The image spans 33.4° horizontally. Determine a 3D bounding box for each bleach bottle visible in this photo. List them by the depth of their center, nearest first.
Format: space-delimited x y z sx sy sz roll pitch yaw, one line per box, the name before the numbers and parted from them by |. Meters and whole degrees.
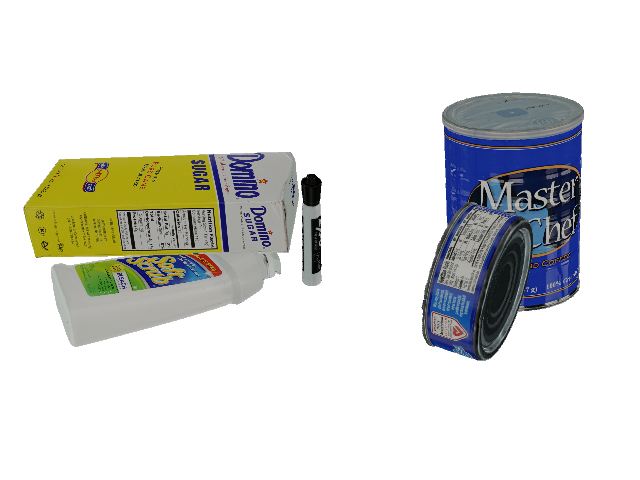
bleach bottle | -0.169 0.048 1.209 0.250 0.068 0.103 -13 36 -19

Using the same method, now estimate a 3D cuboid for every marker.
marker | -0.008 -0.009 0.998 0.020 0.121 0.020 0 37 0

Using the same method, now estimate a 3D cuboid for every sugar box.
sugar box | -0.106 -0.027 0.745 0.176 0.048 0.093 -4 26 5

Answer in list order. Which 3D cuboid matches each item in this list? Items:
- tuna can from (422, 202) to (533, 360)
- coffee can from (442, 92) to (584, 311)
tuna can | 0.090 0.024 0.602 0.034 0.086 0.086 17 7 24
coffee can | 0.146 -0.031 0.809 0.103 0.140 0.103 -4 22 1
